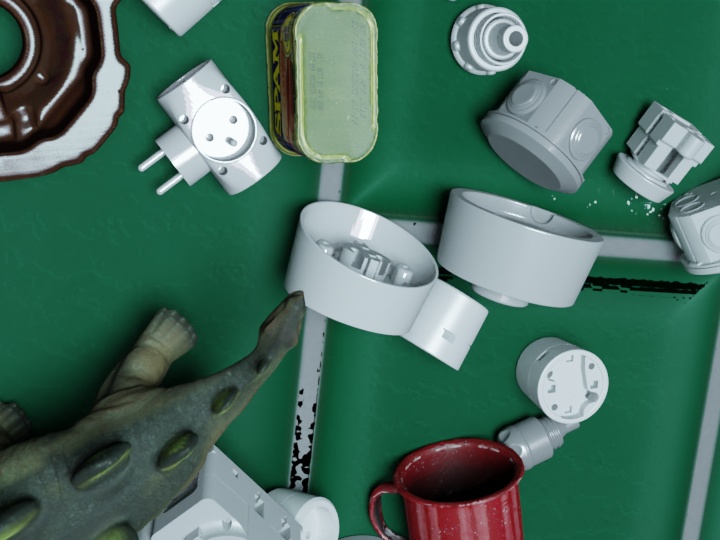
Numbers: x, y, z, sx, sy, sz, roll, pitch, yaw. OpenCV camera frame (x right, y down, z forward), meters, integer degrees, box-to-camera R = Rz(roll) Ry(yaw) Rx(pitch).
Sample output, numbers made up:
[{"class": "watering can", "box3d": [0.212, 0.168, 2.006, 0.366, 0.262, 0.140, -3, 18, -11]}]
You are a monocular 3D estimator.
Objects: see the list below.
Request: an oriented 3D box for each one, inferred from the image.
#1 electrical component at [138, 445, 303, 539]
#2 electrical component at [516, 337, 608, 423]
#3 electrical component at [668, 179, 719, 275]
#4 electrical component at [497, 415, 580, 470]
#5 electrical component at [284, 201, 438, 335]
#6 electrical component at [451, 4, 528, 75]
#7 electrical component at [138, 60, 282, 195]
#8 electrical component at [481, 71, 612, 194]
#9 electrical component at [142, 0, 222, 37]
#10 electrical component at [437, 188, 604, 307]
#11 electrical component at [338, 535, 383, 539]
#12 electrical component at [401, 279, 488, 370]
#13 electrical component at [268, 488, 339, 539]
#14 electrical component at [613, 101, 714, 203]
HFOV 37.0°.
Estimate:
[{"class": "electrical component", "box3d": [-0.121, 0.197, 0.684, 0.150, 0.061, 0.089, -37, 113, 13]}, {"class": "electrical component", "box3d": [0.147, 0.079, 0.790, 0.055, 0.047, 0.055, -3, 102, -15]}, {"class": "electrical component", "box3d": [0.268, -0.034, 0.784, 0.080, 0.080, 0.051, -29, 102, -8]}, {"class": "electrical component", "box3d": [0.135, 0.125, 0.803, 0.061, 0.035, 0.035, -23, 106, -12]}, {"class": "electrical component", "box3d": [0.000, 0.000, 0.709, 0.099, 0.099, 0.064, 17, 103, -18]}, {"class": "electrical component", "box3d": [0.092, -0.154, 0.719, 0.048, 0.062, 0.048, -3, 102, -15]}, {"class": "electrical component", "box3d": [-0.104, -0.080, 0.689, 0.079, 0.044, 0.077, -38, 108, -5]}, {"class": "electrical component", "box3d": [0.127, -0.093, 0.733, 0.080, 0.080, 0.051, 40, 84, -19]}, {"class": "electrical component", "box3d": [-0.113, -0.178, 0.662, 0.047, 0.055, 0.055, -45, 109, 1]}, {"class": "electrical component", "box3d": [0.104, -0.010, 0.731, 0.108, 0.108, 0.060, 13, 104, -18]}, {"class": "electrical component", "box3d": [-0.003, 0.247, 0.788, 0.099, 0.064, 0.099, 0, 97, -2]}, {"class": "electrical component", "box3d": [0.057, 0.036, 0.754, 0.055, 0.055, 0.047, 32, 88, -19]}, {"class": "electrical component", "box3d": [-0.073, 0.218, 0.747, 0.052, 0.074, 0.138, 42, 61, -44]}, {"class": "electrical component", "box3d": [0.215, -0.082, 0.770, 0.048, 0.066, 0.055, 26, 113, -19]}]
